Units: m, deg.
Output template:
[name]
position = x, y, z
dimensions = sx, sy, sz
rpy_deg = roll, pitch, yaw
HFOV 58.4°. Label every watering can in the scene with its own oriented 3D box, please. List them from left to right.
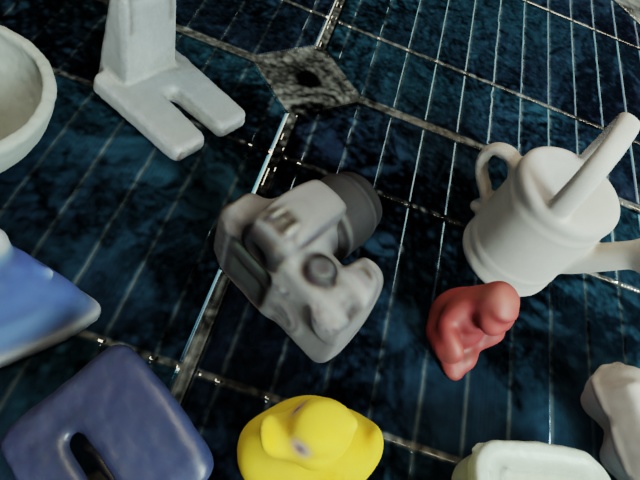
[watering can]
position = 0.224, -0.033, 0.518
dimensions = 0.173, 0.194, 0.101
rpy_deg = 23, 53, -2

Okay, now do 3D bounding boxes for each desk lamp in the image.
[desk lamp]
position = -0.149, -0.218, 0.505
dimensions = 0.203, 0.213, 0.118
rpy_deg = 41, 55, 11

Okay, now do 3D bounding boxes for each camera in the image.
[camera]
position = 0.004, 0.002, 0.479
dimensions = 0.143, 0.100, 0.137
rpy_deg = 44, 55, 13

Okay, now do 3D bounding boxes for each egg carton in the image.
[egg carton]
position = 0.287, 0.176, 0.477
dimensions = 0.107, 0.069, 0.150
rpy_deg = 2, 57, -17

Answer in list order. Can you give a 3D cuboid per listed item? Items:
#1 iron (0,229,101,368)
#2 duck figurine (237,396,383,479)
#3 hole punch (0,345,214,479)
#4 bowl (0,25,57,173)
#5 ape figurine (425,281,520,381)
[iron]
position = -0.274, 0.019, 0.348
dimensions = 0.259, 0.141, 0.118
rpy_deg = -1, 58, -19
[duck figurine]
position = 0.000, 0.137, 0.396
dimensions = 0.105, 0.086, 0.077
rpy_deg = 4, 56, -16
[hole punch]
position = -0.130, 0.137, 0.350
dimensions = 0.101, 0.091, 0.108
rpy_deg = -33, 72, -33
[bowl]
position = -0.300, -0.102, 0.463
dimensions = 0.168, 0.074, 0.167
rpy_deg = 9, 55, -13
[ape figurine]
position = 0.134, 0.067, 0.485
dimensions = 0.078, 0.092, 0.076
rpy_deg = 0, 57, -19
